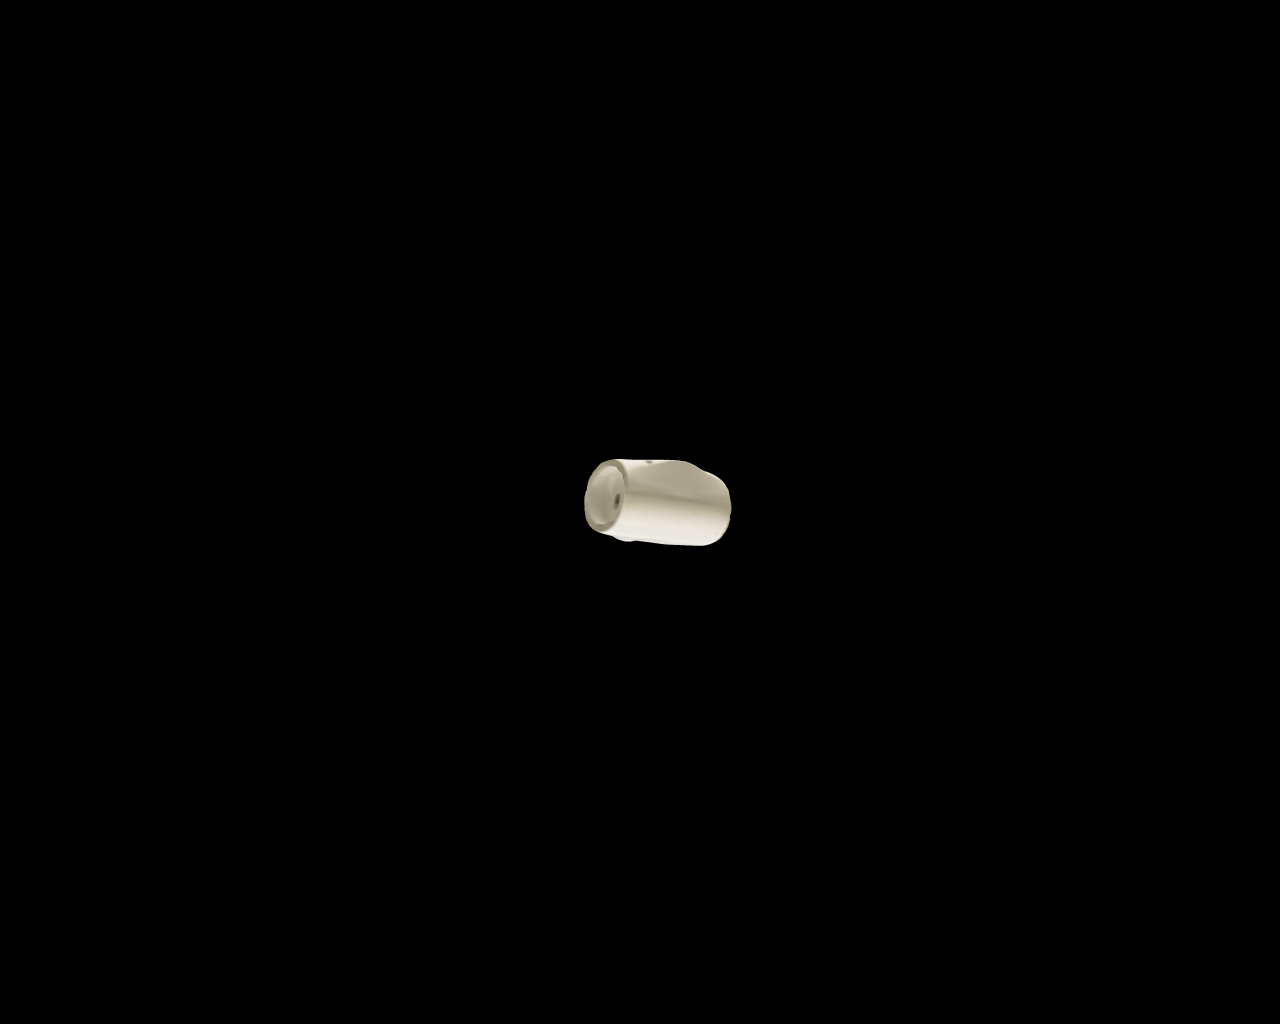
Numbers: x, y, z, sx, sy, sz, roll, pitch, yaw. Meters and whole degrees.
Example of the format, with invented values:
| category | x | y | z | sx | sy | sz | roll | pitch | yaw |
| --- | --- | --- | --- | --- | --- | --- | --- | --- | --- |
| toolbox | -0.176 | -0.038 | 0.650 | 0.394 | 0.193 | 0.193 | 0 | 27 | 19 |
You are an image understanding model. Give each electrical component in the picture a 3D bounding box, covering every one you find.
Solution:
| category | x | y | z | sx | sy | sz | roll | pitch | yaw |
| --- | --- | --- | --- | --- | --- | --- | --- | --- | --- |
| electrical component | 0.001 | -0.003 | 0.650 | 0.077 | 0.043 | 0.079 | 8 | -14 | -35 |
